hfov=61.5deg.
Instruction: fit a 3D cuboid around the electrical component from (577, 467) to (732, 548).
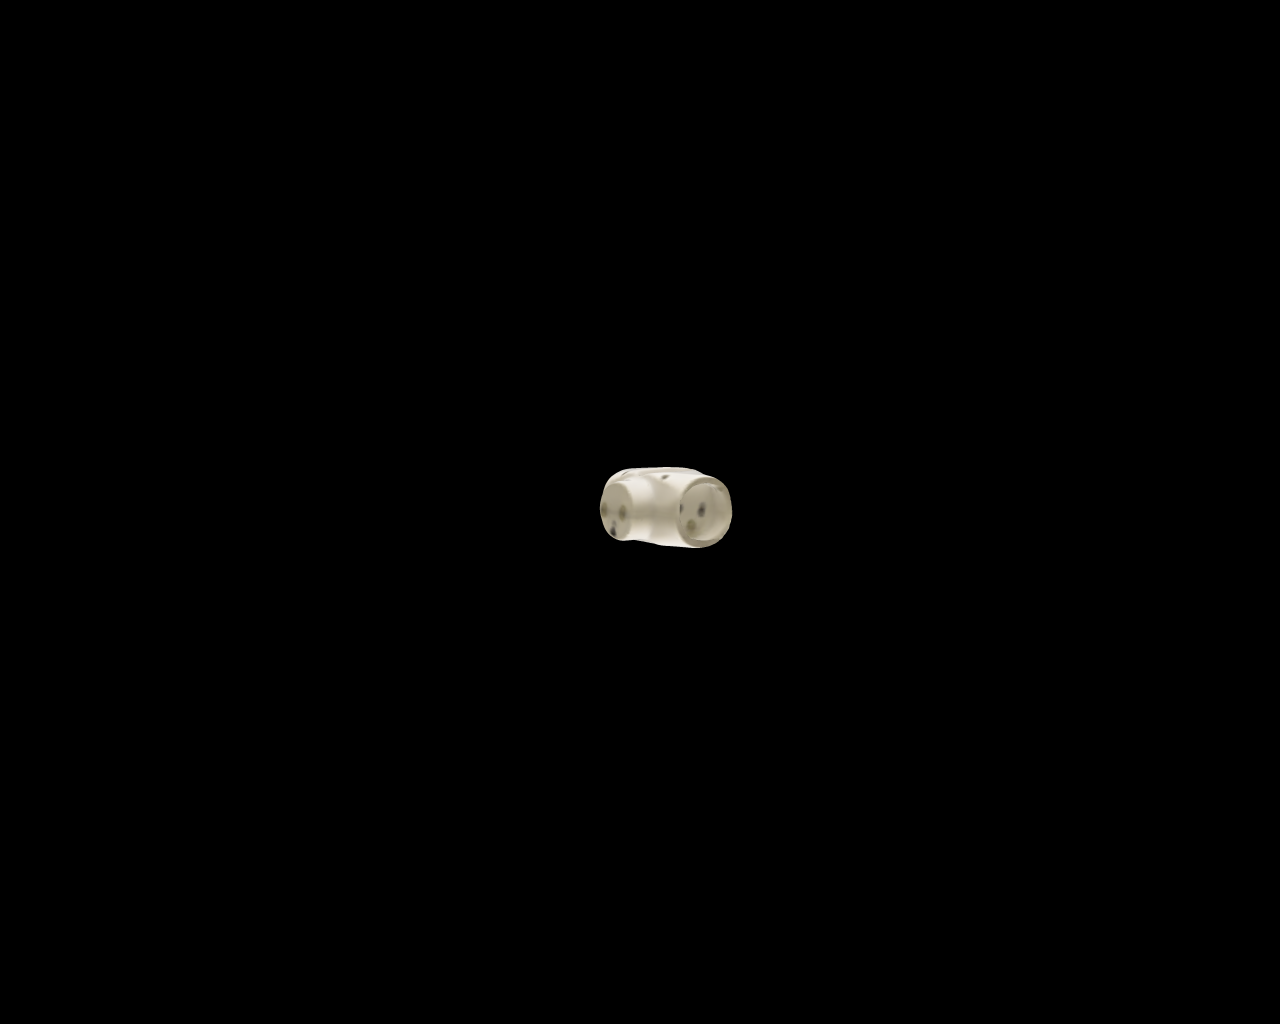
[{"bbox_3d":[0.001,-0.003,0.650,0.079,0.043,0.077,-5,9,-35],"label":"electrical component"}]
